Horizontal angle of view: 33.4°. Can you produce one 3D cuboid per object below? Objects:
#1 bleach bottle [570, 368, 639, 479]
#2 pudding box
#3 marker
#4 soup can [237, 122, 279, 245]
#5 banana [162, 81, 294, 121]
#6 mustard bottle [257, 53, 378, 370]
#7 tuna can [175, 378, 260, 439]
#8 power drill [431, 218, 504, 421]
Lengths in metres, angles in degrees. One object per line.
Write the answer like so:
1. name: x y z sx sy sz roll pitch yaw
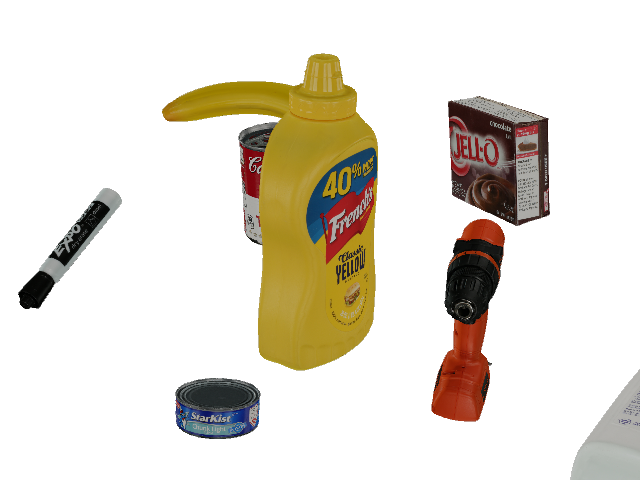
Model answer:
1. bleach bottle: 0.242 0.101 0.645 0.103 0.068 0.250 18 29 30
2. pudding box: 0.154 -0.072 0.928 0.039 0.090 0.114 -14 21 -21
3. marker: -0.191 0.006 0.816 0.020 0.020 0.121 0 43 35
4. soup can: -0.042 -0.053 1.018 0.068 0.102 0.068 -1 27 0
5. banana: -0.078 -0.150 1.191 0.198 0.037 0.069 9 44 19
6. mustard bottle: 0.000 -0.021 0.668 0.058 0.192 0.096 17 29 32
7. tuna can: -0.104 0.170 1.079 0.086 0.034 0.086 2 13 -1
8. power drill: 0.153 0.090 1.104 0.057 0.188 0.184 11 27 13
